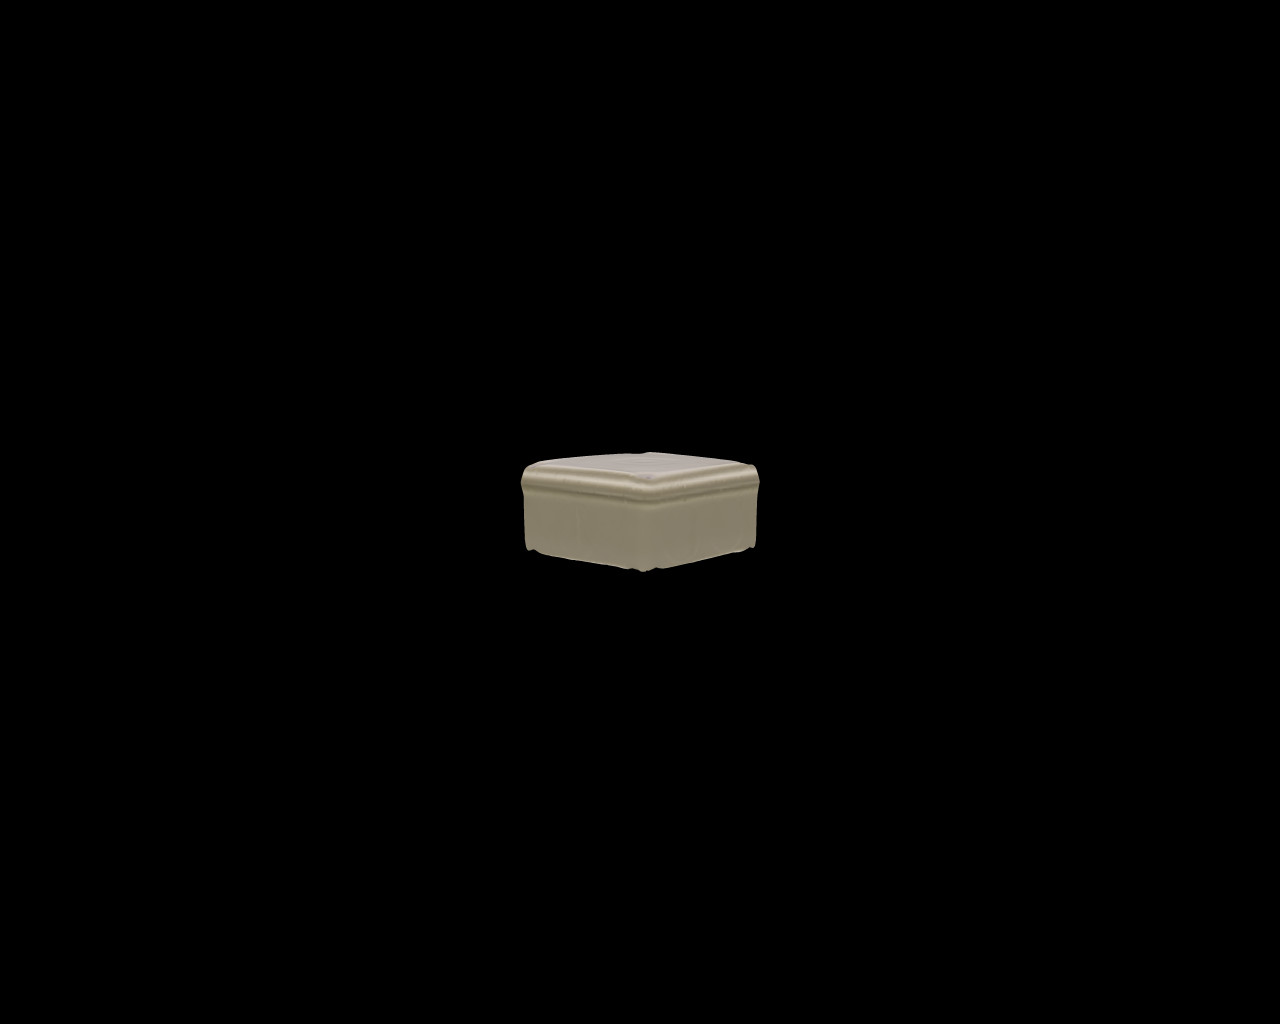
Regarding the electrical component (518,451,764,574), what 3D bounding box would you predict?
[{"bbox_3d":[0.001,-0.003,0.650,0.109,0.056,0.109,8,12,43],"label":"electrical component"}]
